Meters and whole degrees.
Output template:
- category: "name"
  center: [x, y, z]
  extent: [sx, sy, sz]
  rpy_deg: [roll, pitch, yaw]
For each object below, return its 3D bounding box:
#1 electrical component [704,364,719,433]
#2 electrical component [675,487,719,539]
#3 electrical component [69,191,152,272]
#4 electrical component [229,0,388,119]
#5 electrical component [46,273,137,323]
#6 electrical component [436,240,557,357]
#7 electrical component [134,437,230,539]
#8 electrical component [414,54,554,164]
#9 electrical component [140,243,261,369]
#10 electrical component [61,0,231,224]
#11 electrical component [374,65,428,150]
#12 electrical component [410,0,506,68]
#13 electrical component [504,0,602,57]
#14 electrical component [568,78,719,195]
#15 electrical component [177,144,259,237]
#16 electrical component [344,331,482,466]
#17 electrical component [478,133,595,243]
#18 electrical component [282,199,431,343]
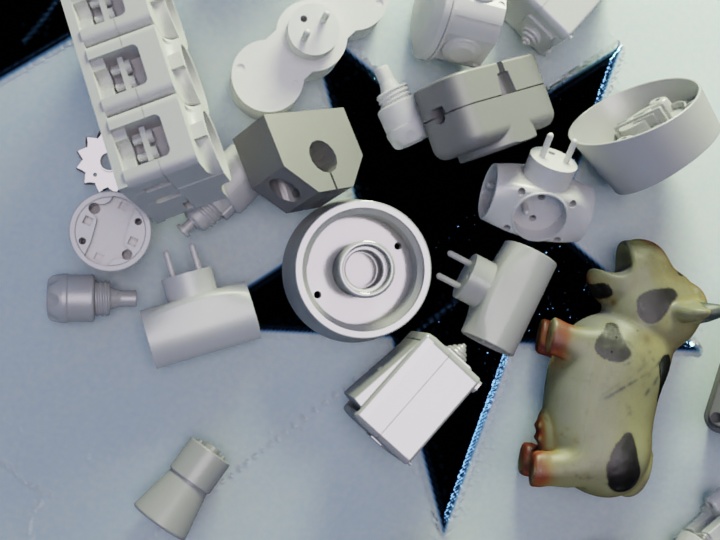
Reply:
- category: "electrical component"
  center: [0.315, 0.079, 0.816]
  extent: [0.078, 0.057, 0.113]
  rpy_deg: [17, 85, 22]
- category: "electrical component"
  center: [0.276, 0.211, 0.828]
  extent: [0.055, 0.048, 0.066]
  rpy_deg: [-35, 94, -16]
- category: "electrical component"
  center: [-0.174, -0.026, 0.757]
  extent: [0.055, 0.047, 0.055]
  rpy_deg: [0, 89, -10]
- category: "electrical component"
  center: [-0.035, -0.168, 0.771]
  extent: [0.138, 0.074, 0.052]
  rpy_deg: [-45, 96, -8]
- category: "electrical component"
  center: [-0.189, 0.020, 0.760]
  extent: [0.061, 0.035, 0.035]
  rpy_deg: [1, 88, -12]
- category: "electrical component"
  center: [0.096, 0.013, 0.803]
  extent: [0.079, 0.043, 0.077]
  rpy_deg: [27, 84, -7]
- category: "electrical component"
  center: [-0.124, 0.152, 0.765]
  extent: [0.044, 0.044, 0.065]
  rpy_deg: [37, 78, -7]
- category: "electrical component"
  center: [0.093, -0.116, 0.787]
  extent: [0.095, 0.054, 0.059]
  rpy_deg: [-21, 93, -37]
- category: "electrical component"
  center: [-0.118, 0.022, 0.767]
  extent: [0.077, 0.044, 0.079]
  rpy_deg: [-16, 91, -9]
- category: "electrical component"
  center: [-0.140, -0.119, 0.722]
  extent: [0.062, 0.089, 0.150]
  rpy_deg: [-20, 77, 1]
- category: "electrical component"
  center: [0.028, -0.123, 0.801]
  extent: [0.035, 0.035, 0.061]
  rpy_deg: [-25, 90, -9]
- category: "electrical component"
  center: [0.071, -0.189, 0.787]
  extent: [0.051, 0.080, 0.080]
  rpy_deg: [11, 87, -14]
- category: "electrical component"
  center: [0.147, -0.210, 0.808]
  extent: [0.061, 0.062, 0.096]
  rpy_deg: [43, 82, -6]
- category: "electrical component"
  center: [0.214, -0.103, 0.801]
  extent: [0.099, 0.099, 0.064]
  rpy_deg: [-39, 101, -8]
- category: "electrical component"
  center: [-0.100, -0.055, 0.774]
  extent: [0.040, 0.040, 0.078]
  rpy_deg: [45, 82, -6]
- category: "electrical component"
  center: [0.038, 0.084, 0.783]
  extent: [0.061, 0.062, 0.096]
  rpy_deg: [43, 83, -6]
- category: "electrical component"
  center: [0.137, -0.065, 0.801]
  extent: [0.077, 0.044, 0.079]
  rpy_deg: [13, 122, -9]
- category: "electrical component"
  center: [0.000, 0.000, 0.779]
  extent: [0.108, 0.060, 0.108]
  rpy_deg: [0, 89, -9]
